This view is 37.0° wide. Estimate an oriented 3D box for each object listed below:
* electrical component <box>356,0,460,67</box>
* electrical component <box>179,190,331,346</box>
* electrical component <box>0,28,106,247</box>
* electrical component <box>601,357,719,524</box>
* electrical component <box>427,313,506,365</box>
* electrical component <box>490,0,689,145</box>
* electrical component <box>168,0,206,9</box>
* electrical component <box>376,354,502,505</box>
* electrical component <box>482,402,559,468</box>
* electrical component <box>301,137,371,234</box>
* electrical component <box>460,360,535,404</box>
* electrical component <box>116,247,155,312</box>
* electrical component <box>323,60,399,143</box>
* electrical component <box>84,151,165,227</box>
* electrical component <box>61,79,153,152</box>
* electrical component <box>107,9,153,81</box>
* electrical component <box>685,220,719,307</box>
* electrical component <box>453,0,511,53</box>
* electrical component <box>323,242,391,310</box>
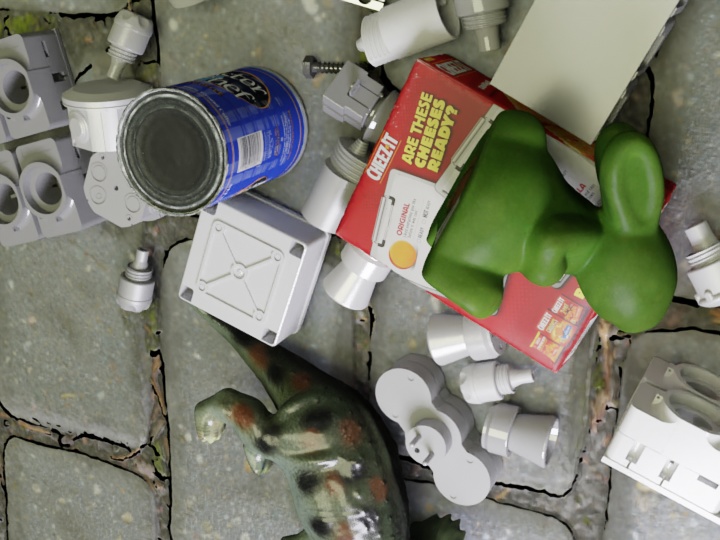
[{"bbox_3d":[0.034,-0.191,0.852,0.081,0.043,0.043,-15,99,28],"label":"electrical component"},{"bbox_3d":[-0.095,-0.005,0.964,0.109,0.056,0.108,26,115,15],"label":"electrical component"},{"bbox_3d":[-0.319,-0.123,1.027,0.105,0.060,0.186,-10,102,27],"label":"electrical component"},{"bbox_3d":[0.289,0.143,0.806,0.186,0.105,0.060,27,116,15],"label":"electrical component"},{"bbox_3d":[0.090,0.055,0.904,0.055,0.045,0.045,-11,102,27],"label":"electrical component"},{"bbox_3d":[0.175,-0.181,0.779,0.089,0.062,0.150,34,117,12],"label":"electrical component"},{"bbox_3d":[-0.164,-0.268,0.914,0.079,0.043,0.077,18,138,47],"label":"electrical component"},{"bbox_3d":[0.063,0.144,0.928,0.052,0.074,0.138,-36,89,29],"label":"electrical component"},{"bbox_3d":[0.136,0.138,0.910,0.055,0.045,0.045,13,111,21],"label":"electrical component"},{"bbox_3d":[-0.014,-0.076,0.911,0.043,0.043,0.081,34,117,11],"label":"electrical component"},{"bbox_3d":[0.117,0.093,0.910,0.061,0.035,0.035,-12,101,24],"label":"electrical component"},{"bbox_3d":[-0.214,0.008,1.036,0.035,0.035,0.061,22,112,17],"label":"electrical component"},{"bbox_3d":[0.003,-0.135,0.879,0.055,0.066,0.048,34,83,3],"label":"electrical component"},{"bbox_3d":[-0.211,-0.081,0.996,0.080,0.051,0.080,8,109,23],"label":"electrical component"},{"bbox_3d":[-0.225,-0.141,0.968,0.080,0.080,0.051,8,115,22],"label":"electrical component"},{"bbox_3d":[-0.210,-0.199,0.961,0.035,0.035,0.061,27,99,15],"label":"electrical component"},{"bbox_3d":[0.265,-0.006,0.805,0.048,0.048,0.062,-28,87,29],"label":"electrical component"},{"bbox_3d":[0.094,-0.198,0.822,0.043,0.043,0.062,-5,105,26],"label":"electrical component"},{"bbox_3d":[0.000,0.000,0.928,0.045,0.045,0.055,38,117,10],"label":"electrical component"}]
